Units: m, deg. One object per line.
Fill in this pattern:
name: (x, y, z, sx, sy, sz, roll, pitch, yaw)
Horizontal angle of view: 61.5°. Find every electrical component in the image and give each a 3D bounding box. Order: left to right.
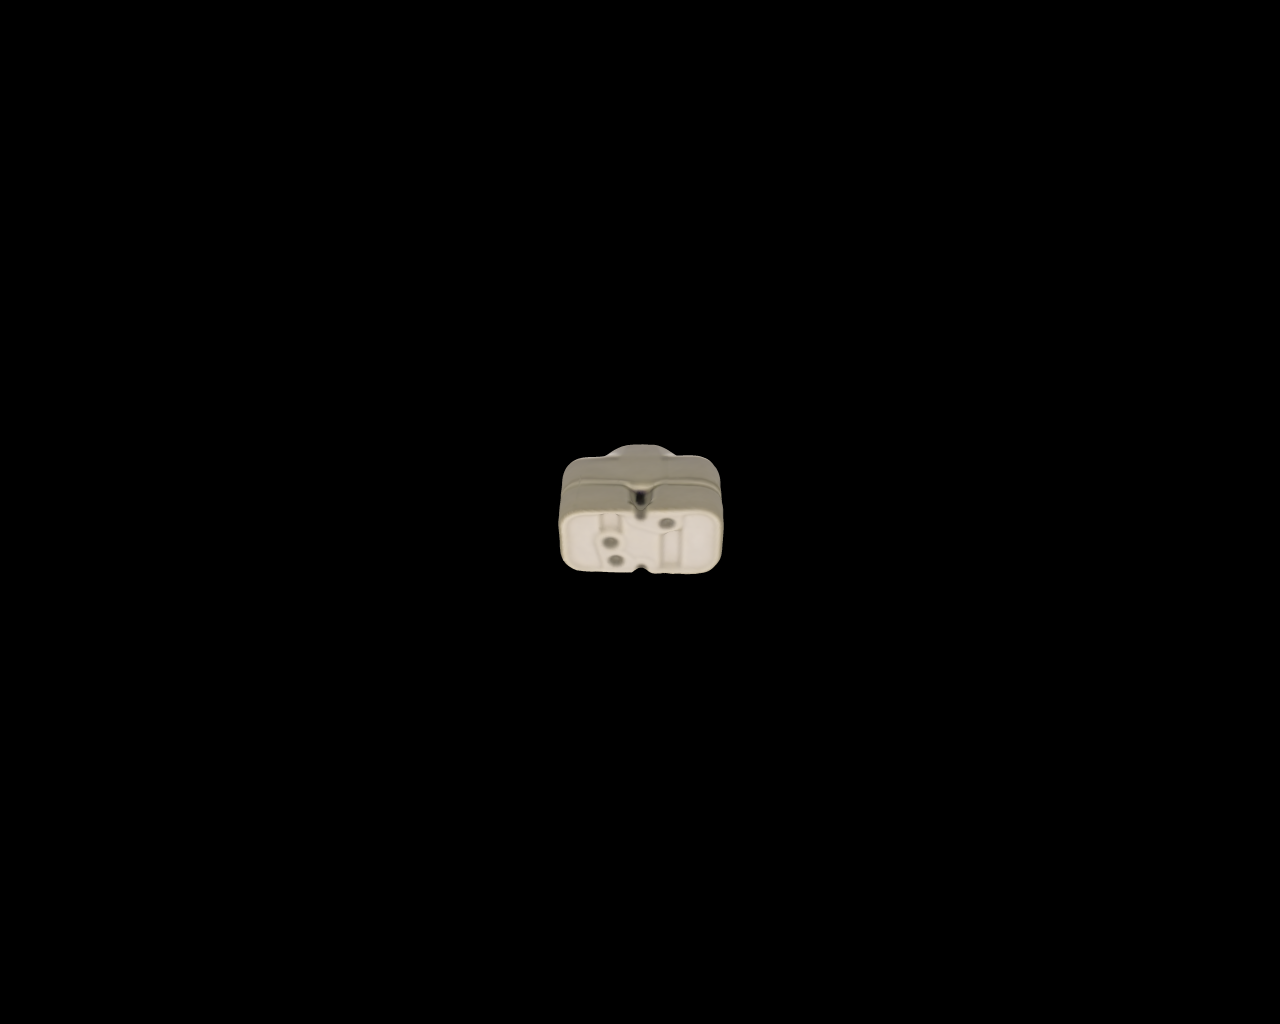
electrical component: (0.001, -0.003, 0.650, 0.095, 0.053, 0.059, 0, 44, 0)
